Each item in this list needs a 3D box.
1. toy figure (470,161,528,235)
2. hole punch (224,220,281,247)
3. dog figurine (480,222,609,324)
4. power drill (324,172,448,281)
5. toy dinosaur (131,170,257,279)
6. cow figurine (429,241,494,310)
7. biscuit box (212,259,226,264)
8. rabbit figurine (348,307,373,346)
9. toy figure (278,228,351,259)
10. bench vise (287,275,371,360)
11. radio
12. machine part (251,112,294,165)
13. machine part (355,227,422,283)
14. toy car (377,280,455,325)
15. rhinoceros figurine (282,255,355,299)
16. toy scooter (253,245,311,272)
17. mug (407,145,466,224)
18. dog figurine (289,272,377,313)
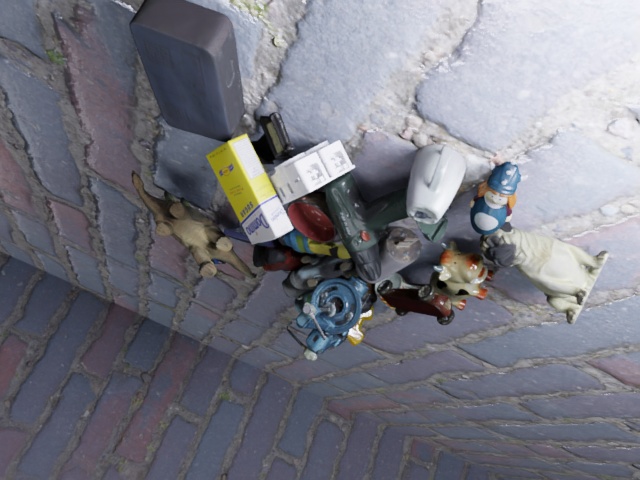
[{"bbox_3d":[0.274,-0.062,0.834,0.064,0.058,0.154,-2,151,2],"label":"toy figure"},{"bbox_3d":[-0.147,-0.023,1.238,0.142,0.092,0.115,10,156,19],"label":"hole punch"},{"bbox_3d":[0.377,0.046,0.938,0.191,0.121,0.172,26,156,28],"label":"dog figurine"},{"bbox_3d":[0.119,-0.026,0.960,0.207,0.086,0.231,-6,121,48],"label":"power drill"},{"bbox_3d":[-0.284,-0.008,1.293,0.470,0.105,0.199,49,179,-37],"label":"toy dinosaur"},{"bbox_3d":[0.273,0.069,1.072,0.127,0.085,0.195,22,160,0],"label":"cow figurine"},{"bbox_3d":[-0.329,-0.010,1.446,0.063,0.059,0.202,-1,146,42],"label":"biscuit box"},{"bbox_3d":[0.060,0.224,1.531,0.162,0.122,0.173,14,174,2],"label":"rabbit figurine"},{"bbox_3d":[-0.001,-0.007,1.153,0.180,0.082,0.089,2,160,29],"label":"toy figure"},{"bbox_3d":[0.007,0.168,1.161,0.129,0.223,0.240,50,-167,21],"label":"bench vise"},{"bbox_3d":[-0.193,-0.253,0.826,0.131,0.073,0.229,19,157,7],"label":"radio"},{"bbox_3d":[-0.084,-0.166,0.923,0.084,0.039,0.139,62,156,-2],"label":"machine part"},{"bbox_3d":[0.139,0.035,1.119,0.079,0.079,0.243,27,154,-9],"label":"machine part"},{"bbox_3d":[0.200,0.125,1.134,0.089,0.053,0.202,45,161,-22],"label":"toy car"},{"bbox_3d":[-0.004,0.072,1.244,0.190,0.073,0.112,-28,167,11],"label":"rhinoceros figurine"},{"bbox_3d":[-0.084,0.042,1.321,0.135,0.075,0.184,2,179,-22],"label":"toy scooter"},{"bbox_3d":[0.174,-0.084,0.812,0.081,0.107,0.109,21,157,1],"label":"mug"},{"bbox_3d":[0.046,0.112,1.337,0.219,0.192,0.108,-21,138,9],"label":"dog figurine"}]
